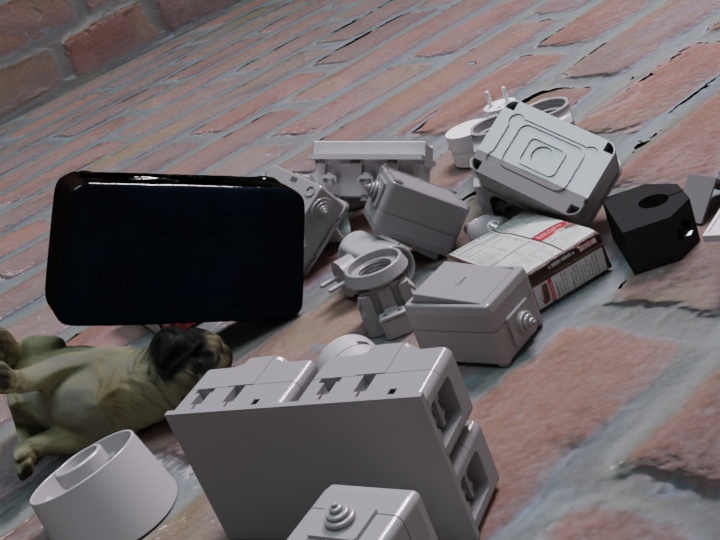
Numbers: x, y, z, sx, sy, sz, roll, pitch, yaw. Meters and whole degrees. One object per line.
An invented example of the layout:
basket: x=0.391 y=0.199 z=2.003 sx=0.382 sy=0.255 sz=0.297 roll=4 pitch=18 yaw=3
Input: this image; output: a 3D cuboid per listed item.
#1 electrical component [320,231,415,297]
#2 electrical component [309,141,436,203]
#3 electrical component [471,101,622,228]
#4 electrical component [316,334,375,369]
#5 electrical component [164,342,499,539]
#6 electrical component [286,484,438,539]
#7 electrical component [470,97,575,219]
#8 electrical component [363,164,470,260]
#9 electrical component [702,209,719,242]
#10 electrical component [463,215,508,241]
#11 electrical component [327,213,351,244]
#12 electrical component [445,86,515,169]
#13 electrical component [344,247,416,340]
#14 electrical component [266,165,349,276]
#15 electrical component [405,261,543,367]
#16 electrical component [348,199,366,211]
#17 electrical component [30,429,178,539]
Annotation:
electrical component: x=0.000 y=0.000 z=1.004 sx=0.079 sy=0.044 sz=0.077 roll=-30 pitch=24 yaw=-17
electrical component: x=0.014 y=-0.105 z=1.156 sx=0.121 sy=0.063 sz=0.079 roll=2 pitch=0 yaw=14
electrical component: x=0.166 y=-0.090 z=0.955 sx=0.113 sy=0.057 sz=0.078 roll=29 pitch=84 yaw=25
electrical component: x=0.000 y=0.082 z=0.808 sx=0.055 sy=0.055 sz=0.047 roll=-28 pitch=27 yaw=-15
electrical component: x=-0.016 y=0.111 z=0.687 sx=0.186 sy=0.105 sz=0.060 roll=-8 pitch=26 yaw=30
electrical component: x=0.007 y=0.156 z=0.577 sx=0.062 sy=0.096 sz=0.061 roll=-4 pitch=28 yaw=36
electrical component: x=0.170 y=-0.113 z=1.084 sx=0.105 sy=0.060 sz=0.186 roll=-16 pitch=23 yaw=13
electrical component: x=0.045 y=-0.056 z=1.023 sx=0.096 sy=0.061 sz=0.061 roll=18 pitch=16 yaw=-16
electrical component: x=0.313 y=-0.043 z=0.792 sx=0.079 sy=0.063 sz=0.121 roll=-2 pitch=29 yaw=39
electrical component: x=0.116 y=-0.034 z=0.990 sx=0.035 sy=0.035 sz=0.061 roll=-30 pitch=21 yaw=-19
electrical component: x=-0.048 y=-0.042 z=1.150 sx=0.065 sy=0.044 sz=0.044 roll=-18 pitch=22 yaw=22
electrical component: x=0.161 y=-0.168 z=1.199 sx=0.138 sy=0.073 sz=0.052 roll=-14 pitch=24 yaw=19
electrical component: x=0.020 y=0.017 z=0.930 sx=0.058 sy=0.057 sz=0.078 roll=-22 pitch=22 yaw=1
electrical component: x=-0.074 y=-0.054 z=1.113 sx=0.100 sy=0.048 sz=0.099 roll=27 pitch=83 yaw=42
electrical component: x=0.092 y=0.031 z=0.828 sx=0.096 sy=0.061 sz=0.062 roll=-1 pitch=31 yaw=42
electrical component: x=-0.022 y=-0.103 z=1.252 sx=0.076 sy=0.047 sz=0.083 roll=-18 pitch=23 yaw=9
electrical component: x=-0.194 y=0.168 z=0.808 sx=0.099 sy=0.064 sz=0.099 roll=-30 pitch=12 yaw=7
